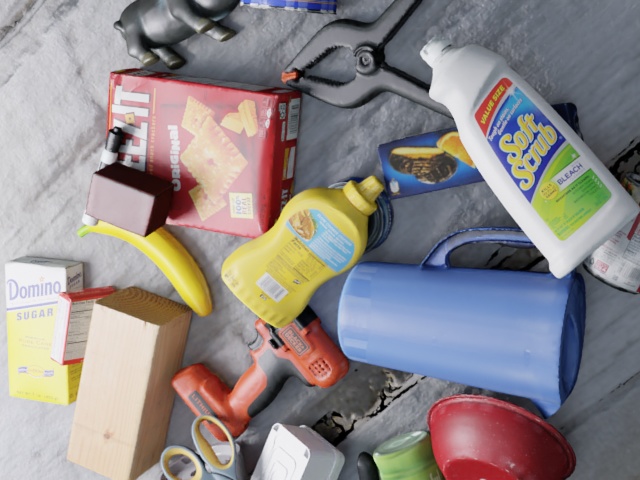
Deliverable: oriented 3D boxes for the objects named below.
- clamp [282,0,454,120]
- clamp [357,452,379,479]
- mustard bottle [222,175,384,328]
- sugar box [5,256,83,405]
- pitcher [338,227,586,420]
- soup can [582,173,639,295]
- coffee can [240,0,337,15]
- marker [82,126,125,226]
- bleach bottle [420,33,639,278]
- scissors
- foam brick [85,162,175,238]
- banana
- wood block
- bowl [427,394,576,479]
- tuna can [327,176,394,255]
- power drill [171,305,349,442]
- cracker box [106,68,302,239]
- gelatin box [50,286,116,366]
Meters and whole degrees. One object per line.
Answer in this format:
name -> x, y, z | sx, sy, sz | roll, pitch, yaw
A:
clamp -> 0.061, -0.182, 1.123 | 0.210, 0.036, 0.164 | -16, 95, 25
clamp -> 0.050, 0.333, 1.231 | 0.120, 0.039, 0.171 | -26, 92, 40
mustard bottle -> -0.007, 0.001, 1.127 | 0.192, 0.058, 0.096 | -42, 106, 15
sugar box -> -0.344, 0.112, 1.336 | 0.093, 0.048, 0.176 | 4, 103, 21
pitcher -> 0.147, 0.076, 1.098 | 0.243, 0.149, 0.145 | 7, 144, 23
soup can -> 0.309, -0.006, 1.045 | 0.068, 0.068, 0.102 | 27, 109, 14
coffee can -> -0.027, -0.307, 1.097 | 0.103, 0.102, 0.140 | 10, 104, 19
marker -> -0.243, -0.072, 1.201 | 0.020, 0.020, 0.121 | 27, 112, 14
bleach bottle -> 0.181, -0.090, 1.009 | 0.102, 0.068, 0.251 | -41, 81, 0
scissors -> -0.109, 0.290, 1.182 | 0.096, 0.016, 0.202 | -21, 67, -11
foam brick -> -0.207, -0.045, 1.168 | 0.078, 0.053, 0.051 | 21, 114, 12
banana -> -0.199, 0.014, 1.267 | 0.198, 0.037, 0.070 | 33, 128, 14
wood block -> -0.229, 0.172, 1.279 | 0.091, 0.090, 0.206 | 18, 106, 16
bowl -> 0.179, 0.229, 1.104 | 0.162, 0.055, 0.162 | 19, 144, 14
tuna can -> 0.035, -0.025, 1.166 | 0.086, 0.033, 0.086 | 4, 102, 21
power drill -> -0.084, 0.130, 1.231 | 0.188, 0.057, 0.184 | -42, 84, 23
cracker box -> -0.135, -0.098, 1.198 | 0.214, 0.072, 0.164 | 11, 104, 20
gelatin box -> -0.285, 0.103, 1.294 | 0.030, 0.073, 0.089 | 23, 110, 40
